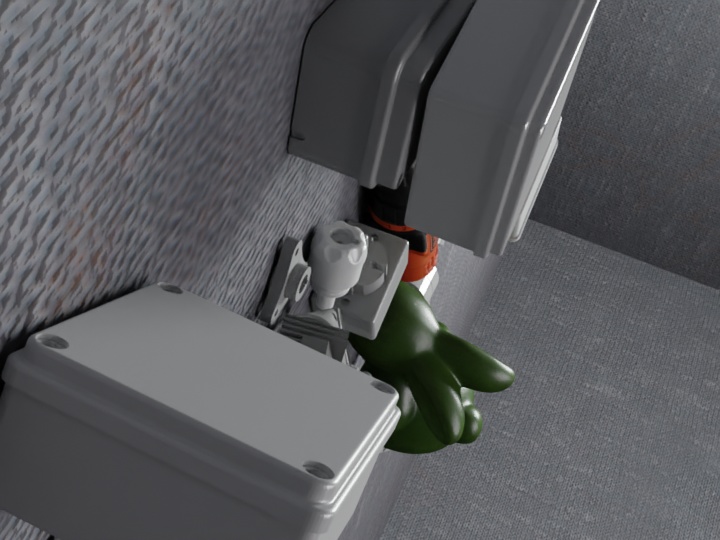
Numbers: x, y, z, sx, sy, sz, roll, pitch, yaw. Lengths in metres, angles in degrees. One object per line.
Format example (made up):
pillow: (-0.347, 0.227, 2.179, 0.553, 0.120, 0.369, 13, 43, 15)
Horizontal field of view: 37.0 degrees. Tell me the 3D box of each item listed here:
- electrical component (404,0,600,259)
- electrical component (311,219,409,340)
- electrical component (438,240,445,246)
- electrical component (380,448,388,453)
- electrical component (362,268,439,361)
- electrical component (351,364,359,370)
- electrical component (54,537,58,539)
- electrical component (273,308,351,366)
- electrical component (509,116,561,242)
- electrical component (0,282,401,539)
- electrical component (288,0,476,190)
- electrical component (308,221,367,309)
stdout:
electrical component: (0.070, -0.081, 0.548, 0.108, 0.056, 0.108, 98, 16, -56)
electrical component: (0.000, 0.000, 0.728, 0.076, 0.047, 0.065, 87, 26, -69)
electrical component: (0.071, -0.059, 1.026, 0.040, 0.040, 0.078, -13, 124, -79)
electrical component: (0.013, 0.134, 1.009, 0.089, 0.056, 0.050, -5, 127, -49)
electrical component: (0.030, 0.054, 1.008, 0.138, 0.052, 0.073, 102, 13, -46)
electrical component: (-0.036, 0.104, 0.730, 0.050, 0.056, 0.089, 90, 23, -66)
electrical component: (-0.097, 0.130, 0.440, 0.095, 0.054, 0.059, -57, 165, -52)
electrical component: (-0.027, 0.065, 0.640, 0.077, 0.044, 0.079, 61, 17, -88)
electrical component: (0.104, -0.094, 0.925, 0.056, 0.109, 0.108, 83, 30, -66)
electrical component: (-0.052, 0.057, 0.364, 0.109, 0.109, 0.056, -36, 149, -74)
electrical component: (0.015, -0.103, 0.547, 0.113, 0.057, 0.078, -59, 167, -47)
electrical component: (-0.017, 0.001, 0.672, 0.035, 0.035, 0.061, -59, 169, -46)
